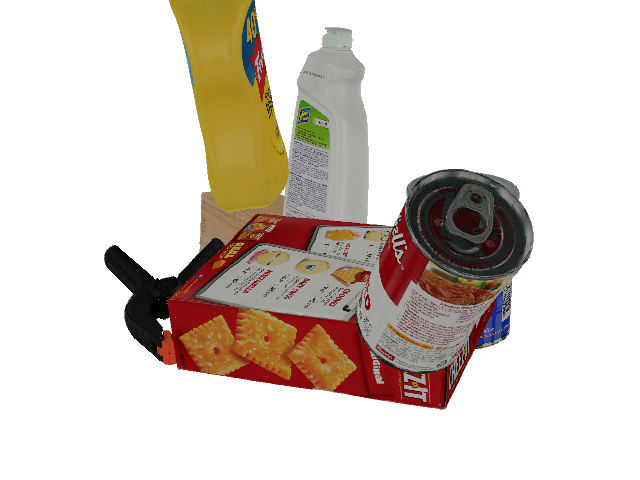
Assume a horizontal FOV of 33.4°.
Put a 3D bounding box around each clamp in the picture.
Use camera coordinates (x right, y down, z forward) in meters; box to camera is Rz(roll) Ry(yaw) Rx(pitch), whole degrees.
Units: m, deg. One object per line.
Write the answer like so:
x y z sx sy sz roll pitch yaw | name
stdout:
-0.156 0.051 1.017 0.120 0.039 0.171 -4 33 4 | clamp

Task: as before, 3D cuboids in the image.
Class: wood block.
-0.058 0.002 1.298 0.090 0.090 0.206 -8 19 -34 | wood block

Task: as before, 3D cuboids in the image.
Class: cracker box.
0.015 0.049 0.827 0.214 0.072 0.164 6 27 21 | cracker box

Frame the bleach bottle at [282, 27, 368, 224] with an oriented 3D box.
0.013 -0.096 1.131 0.103 0.251 0.067 22 24 40 | bleach bottle

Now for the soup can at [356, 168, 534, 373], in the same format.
0.064 0.019 0.573 0.068 0.068 0.102 0 -35 -16 | soup can

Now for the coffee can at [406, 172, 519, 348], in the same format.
0.131 0.017 1.001 0.103 0.140 0.103 -1 22 0 | coffee can

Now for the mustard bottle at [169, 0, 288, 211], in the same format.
-0.065 -0.123 0.733 0.058 0.191 0.096 -6 30 7 | mustard bottle
